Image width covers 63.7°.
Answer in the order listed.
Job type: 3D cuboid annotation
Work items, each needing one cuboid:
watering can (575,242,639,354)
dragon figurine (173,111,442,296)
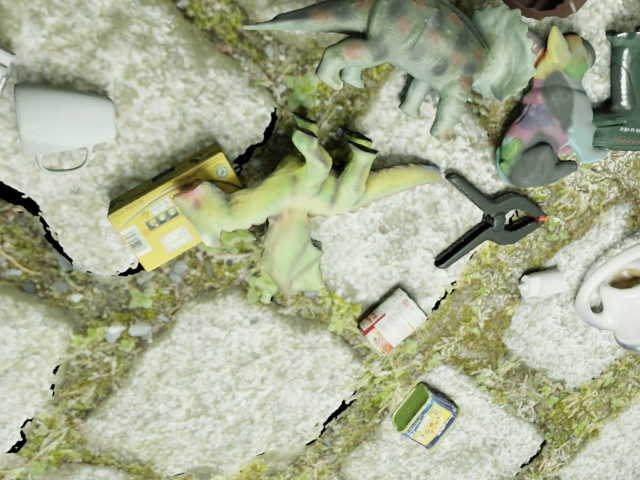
[{"bbox_3d":[0.653,0.083,0.972,0.347,0.221,0.106,-28,25,4],"label":"watering can"},{"bbox_3d":[0.002,-0.036,0.722,0.409,0.240,0.124,12,17,-36],"label":"dragon figurine"}]
